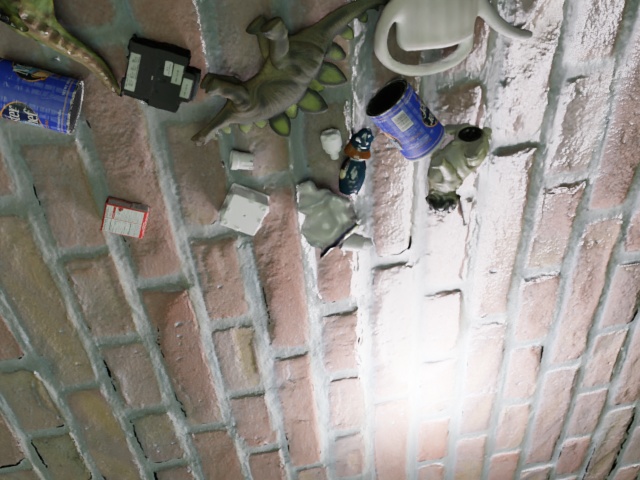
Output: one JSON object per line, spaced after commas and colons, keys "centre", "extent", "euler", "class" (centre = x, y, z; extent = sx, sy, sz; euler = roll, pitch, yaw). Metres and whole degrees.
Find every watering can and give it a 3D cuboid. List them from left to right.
{"centre": [0.251, -0.431, 0.952], "extent": [0.349, 0.106, 0.219], "euler": [-19, 124, -15], "class": "watering can"}

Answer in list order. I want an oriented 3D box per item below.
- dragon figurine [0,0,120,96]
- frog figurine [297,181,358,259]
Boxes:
{"centre": [-0.464, -0.357, 0.779], "extent": [0.121, 0.248, 0.404], "euler": [-38, 120, 10], "class": "dragon figurine"}
{"centre": [0.004, -0.058, 1.159], "extent": [0.160, 0.124, 0.135], "euler": [52, 125, 6], "class": "frog figurine"}
